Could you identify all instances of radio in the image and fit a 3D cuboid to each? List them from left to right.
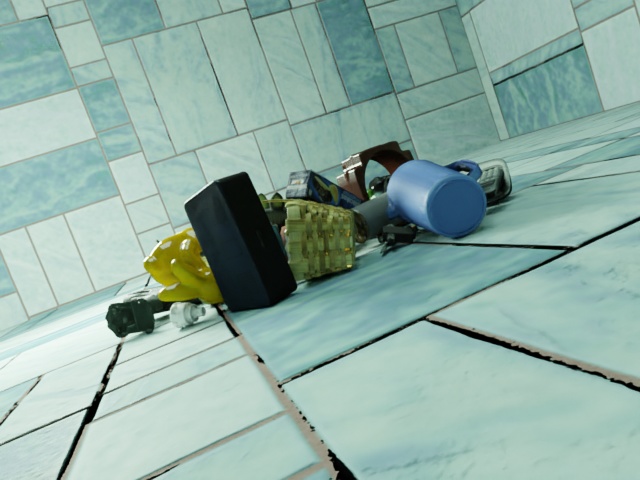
[{"bbox_3d":[-0.144,0.009,0.948,0.131,0.229,0.073,-21,3,45],"label":"radio"}]

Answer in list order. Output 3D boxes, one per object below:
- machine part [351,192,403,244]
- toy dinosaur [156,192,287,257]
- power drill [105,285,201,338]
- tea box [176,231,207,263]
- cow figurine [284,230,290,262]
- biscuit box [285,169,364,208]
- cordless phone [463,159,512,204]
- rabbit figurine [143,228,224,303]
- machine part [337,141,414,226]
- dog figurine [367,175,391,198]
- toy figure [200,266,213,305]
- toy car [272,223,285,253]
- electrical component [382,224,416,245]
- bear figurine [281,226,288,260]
[{"bbox_3d":[0.132,-0.056,1.174,0.243,0.079,0.079,-26,8,-39],"label":"machine part"},{"bbox_3d":[-0.178,-0.015,1.416,0.471,0.198,0.105,-20,2,-17],"label":"toy dinosaur"},{"bbox_3d":[-0.343,0.135,1.161,0.232,0.085,0.207,-11,12,13],"label":"power drill"},{"bbox_3d":[-0.327,0.041,1.522,0.098,0.169,0.068,-20,6,16],"label":"tea box"},{"bbox_3d":[-0.003,-0.004,1.210,0.167,0.098,0.068,-17,-1,-36],"label":"cow figurine"},{"bbox_3d":[0.016,-0.087,1.153,0.063,0.059,0.202,-2,-16,40],"label":"biscuit box"},{"bbox_3d":[0.314,-0.096,1.100,0.147,0.088,0.184,-16,11,29],"label":"cordless phone"},{"bbox_3d":[-0.236,0.061,1.021,0.173,0.121,0.162,29,12,16],"label":"rabbit figurine"},{"bbox_3d":[0.150,-0.125,1.302,0.201,0.201,0.087,-24,4,-35],"label":"machine part"},{"bbox_3d":[0.148,-0.098,1.493,0.191,0.108,0.219,-1,-13,-44],"label":"dog figurine"},{"bbox_3d":[-0.177,0.079,1.124,0.180,0.082,0.089,-14,15,17],"label":"toy figure"},{"bbox_3d":[-0.132,0.034,1.240,0.109,0.103,0.161,1,-38,-3],"label":"toy car"},{"bbox_3d":[0.151,-0.010,1.024,0.063,0.021,0.094,4,18,7],"label":"electrical component"},{"bbox_3d":[-0.025,-0.014,1.340,0.196,0.120,0.132,-39,-33,28],"label":"bear figurine"}]
